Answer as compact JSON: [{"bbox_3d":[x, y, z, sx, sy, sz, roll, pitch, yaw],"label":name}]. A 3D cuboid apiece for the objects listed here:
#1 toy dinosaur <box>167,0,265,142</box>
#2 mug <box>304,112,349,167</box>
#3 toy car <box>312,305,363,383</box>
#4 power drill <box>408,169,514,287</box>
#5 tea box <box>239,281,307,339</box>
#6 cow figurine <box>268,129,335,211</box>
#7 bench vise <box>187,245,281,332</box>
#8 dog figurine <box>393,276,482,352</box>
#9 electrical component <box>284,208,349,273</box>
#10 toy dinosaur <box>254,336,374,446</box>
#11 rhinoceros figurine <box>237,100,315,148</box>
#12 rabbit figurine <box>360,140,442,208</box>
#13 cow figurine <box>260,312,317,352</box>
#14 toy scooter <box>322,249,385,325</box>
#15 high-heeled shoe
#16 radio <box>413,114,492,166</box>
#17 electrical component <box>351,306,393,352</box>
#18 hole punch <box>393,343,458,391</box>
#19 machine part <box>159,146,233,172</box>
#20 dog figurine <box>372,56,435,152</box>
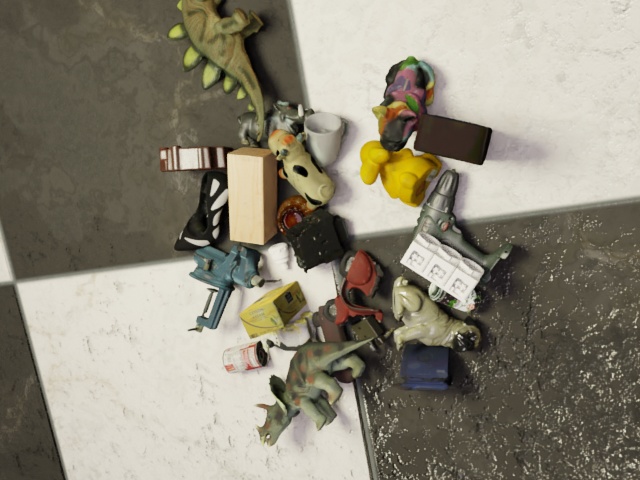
[{"bbox_3d":[-0.225,-0.446,1.220,0.198,0.105,0.471,-41,74,27],"label":"toy dinosaur"},{"bbox_3d":[0.015,-0.224,1.204,0.081,0.109,0.107,40,148,30],"label":"mug"},{"bbox_3d":[0.044,0.251,1.305,0.089,0.053,0.202,-11,97,39],"label":"toy car"},{"bbox_3d":[0.306,-0.011,1.159,0.207,0.086,0.232,30,109,6],"label":"power drill"},{"bbox_3d":[-0.108,0.162,1.273,0.098,0.169,0.068,-23,95,18],"label":"tea box"},{"bbox_3d":[-0.042,-0.158,1.178,0.085,0.127,0.195,-42,100,-15],"label":"cow figurine"},{"bbox_3d":[-0.240,0.122,1.322,0.224,0.128,0.240,21,89,20],"label":"bench vise"},{"bbox_3d":[0.262,0.166,1.209,0.191,0.121,0.172,-4,103,4],"label":"dog figurine"},{"bbox_3d":[-0.003,-0.004,1.232,0.134,0.058,0.114,-30,122,-14],"label":"electrical component"},{"bbox_3d":[-0.021,0.322,1.274,0.192,0.131,0.404,35,114,19],"label":"toy dinosaur"},{"bbox_3d":[-0.100,-0.265,1.244,0.191,0.073,0.112,-1,90,20],"label":"rhinoceros figurine"},{"bbox_3d":[0.148,-0.153,1.156,0.173,0.162,0.121,42,121,25],"label":"rabbit figurine"},{"bbox_3d":[-0.090,0.241,1.340,0.167,0.068,0.098,-12,103,20],"label":"cow figurine"},{"bbox_3d":[0.096,0.119,1.232,0.135,0.075,0.183,20,85,17],"label":"toy scooter"},{"bbox_3d":[-0.297,-0.064,1.296,0.249,0.145,0.086,-38,53,12],"label":"high-heeled shoe"},{"bbox_3d":[0.265,-0.198,1.055,0.131,0.229,0.073,15,104,15],"label":"radio"},{"bbox_3d":[0.123,0.208,1.279,0.102,0.045,0.078,51,138,5],"label":"electrical component"},{"bbox_3d":[0.242,0.290,1.223,0.142,0.116,0.092,-1,92,17],"label":"hole punch"},{"bbox_3d":[-0.286,-0.190,1.260,0.180,0.179,0.056,0,97,17],"label":"machine part"},{"bbox_3d":[0.166,-0.276,1.077,0.109,0.219,0.191,14,105,10],"label":"dog figurine"}]
